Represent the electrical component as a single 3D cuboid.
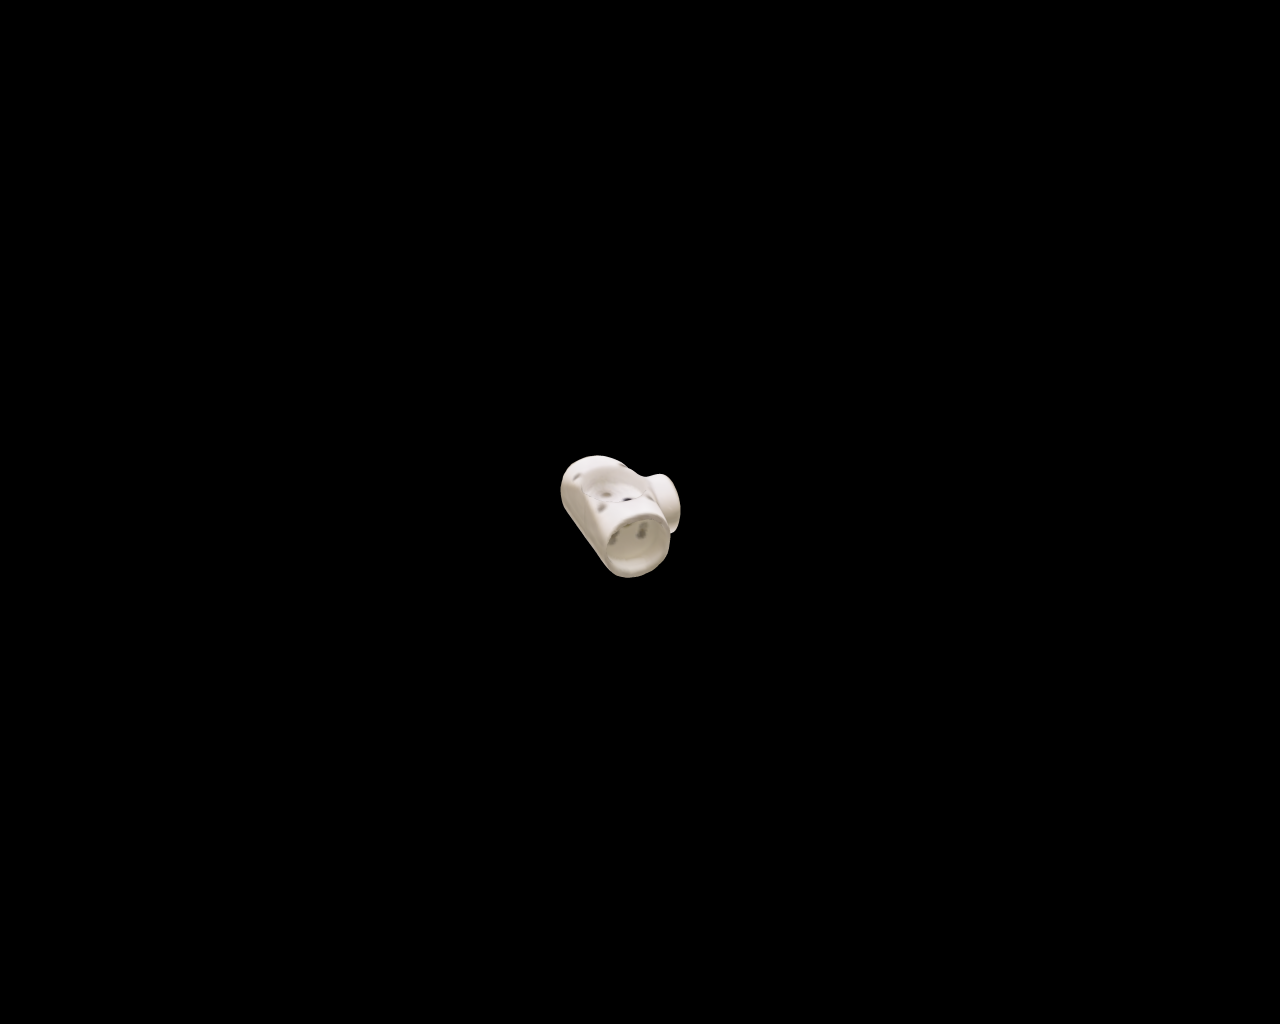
[{"bbox_3d":[0.001,-0.003,0.650,0.079,0.044,0.077,-12,33,-19],"label":"electrical component"}]
